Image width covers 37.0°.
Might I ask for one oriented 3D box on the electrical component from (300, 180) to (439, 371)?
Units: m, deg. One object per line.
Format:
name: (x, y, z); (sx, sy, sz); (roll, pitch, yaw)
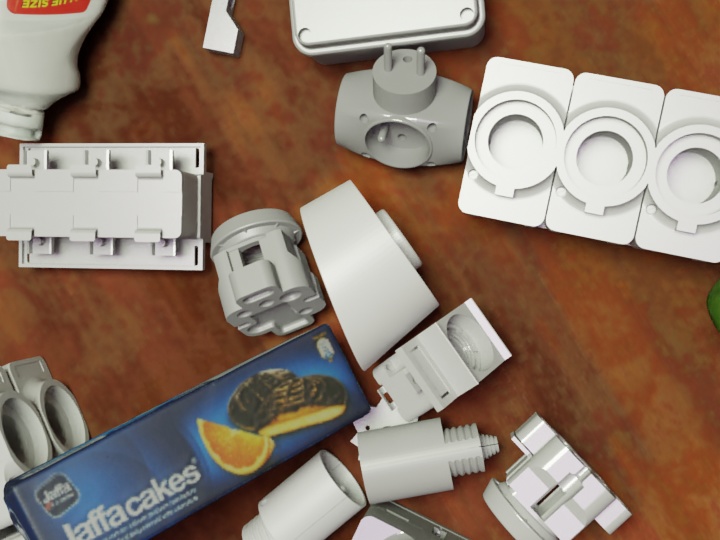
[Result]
electrical component: (0.000, 0.000, 0.625); (0.064, 0.099, 0.099); (-36, 86, 2)

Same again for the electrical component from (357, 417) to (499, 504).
electrical component: (0.042, 0.111, 0.640); (0.081, 0.043, 0.043); (-11, 89, 3)

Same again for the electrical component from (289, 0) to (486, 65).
electrical component: (0.016, -0.169, 0.638); (0.113, 0.057, 0.078); (-5, 90, 9)

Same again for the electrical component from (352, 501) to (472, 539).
electrical component: (0.068, 0.227, 0.637); (0.186, 0.060, 0.105); (25, 95, 8)

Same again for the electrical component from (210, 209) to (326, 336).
electrical component: (-0.057, 0.000, 0.648); (0.058, 0.078, 0.057); (-22, 67, 8)

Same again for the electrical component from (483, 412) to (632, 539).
electrical component: (0.110, 0.132, 0.630); (0.057, 0.058, 0.078); (-44, 85, 4)

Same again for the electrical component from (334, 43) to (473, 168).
electrical component: (0.026, -0.101, 0.630); (0.077, 0.079, 0.044); (9, 56, 9)

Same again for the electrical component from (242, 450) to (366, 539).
electrical component: (-0.041, 0.153, 0.661); (0.081, 0.043, 0.043); (-41, 85, 8)

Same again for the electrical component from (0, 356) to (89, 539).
electrical component: (-0.198, 0.150, 0.654); (0.060, 0.105, 0.186); (-24, 88, 9)

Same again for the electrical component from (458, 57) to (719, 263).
electrical component: (0.139, -0.062, 0.619); (0.150, 0.062, 0.089); (12, 93, 8)

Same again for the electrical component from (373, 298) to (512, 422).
electrical component: (0.046, 0.055, 0.631); (0.064, 0.081, 0.042); (-39, 83, 36)

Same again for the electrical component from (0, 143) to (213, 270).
electrical component: (-0.159, -0.040, 0.665); (0.121, 0.063, 0.078); (1, 91, 9)
